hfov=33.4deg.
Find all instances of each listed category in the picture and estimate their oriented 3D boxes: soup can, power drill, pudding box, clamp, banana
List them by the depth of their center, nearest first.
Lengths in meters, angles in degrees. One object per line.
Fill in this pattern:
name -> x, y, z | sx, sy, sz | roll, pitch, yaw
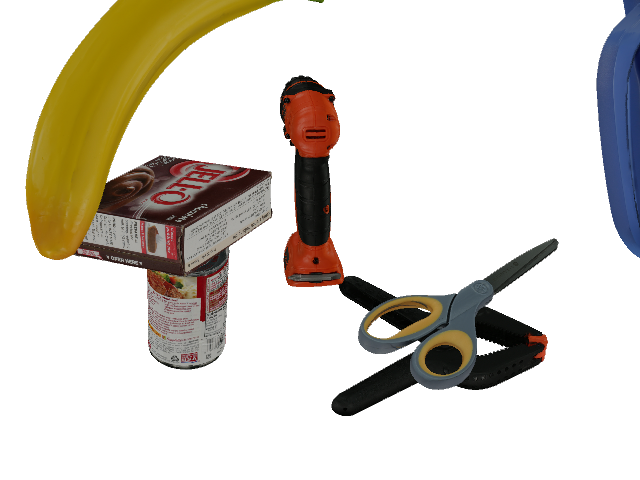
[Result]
banana -> -0.080, -0.079, 0.491 | 0.070, 0.197, 0.037 | 31, -24, 20
pudding box -> -0.095, -0.019, 0.692 | 0.090, 0.039, 0.113 | 9, 26, 25
soup can -> -0.111, 0.049, 0.895 | 0.068, 0.102, 0.068 | 4, 34, -3
clamp -> 0.109, 0.108, 1.020 | 0.210, 0.164, 0.036 | 6, -43, 8
power drill -> -0.012, -0.061, 1.046 | 0.057, 0.188, 0.184 | -3, 20, -2

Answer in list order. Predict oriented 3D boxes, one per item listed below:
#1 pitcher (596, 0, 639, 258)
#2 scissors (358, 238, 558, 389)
pitcher -> 0.238, -0.038, 0.610 | 0.149, 0.243, 0.145 | -3, 22, 15
scissors -> 0.126, 0.055, 0.811 | 0.201, 0.016, 0.096 | -17, 47, -21
